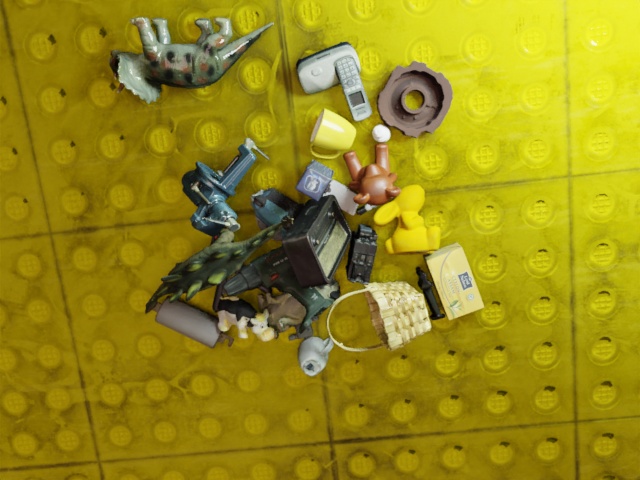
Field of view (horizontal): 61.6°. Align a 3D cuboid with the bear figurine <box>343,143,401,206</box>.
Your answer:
[{"bbox_3d":[0.119,-0.150,1.252,0.120,0.196,0.131,-13,99,8],"label":"bear figurine"}]

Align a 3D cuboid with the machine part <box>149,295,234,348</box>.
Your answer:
[{"bbox_3d":[-0.336,0.213,1.400,0.243,0.079,0.079,26,101,-2],"label":"machine part"}]

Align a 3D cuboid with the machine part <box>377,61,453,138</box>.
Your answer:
[{"bbox_3d":[0.224,-0.333,1.284,0.179,0.056,0.179,0,101,1],"label":"machine part"}]

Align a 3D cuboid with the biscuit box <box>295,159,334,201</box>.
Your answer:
[{"bbox_3d":[-0.010,-0.142,1.254,0.063,0.203,0.059,30,102,-3],"label":"biscuit box"}]

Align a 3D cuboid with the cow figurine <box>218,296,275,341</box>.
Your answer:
[{"bbox_3d":[-0.181,0.190,1.336,0.168,0.068,0.098,12,114,31],"label":"cow figurine"}]

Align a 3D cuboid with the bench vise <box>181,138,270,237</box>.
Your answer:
[{"bbox_3d":[-0.228,-0.134,1.279,0.240,0.224,0.128,-49,136,5],"label":"bench vise"}]

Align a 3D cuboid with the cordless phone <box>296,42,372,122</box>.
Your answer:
[{"bbox_3d":[0.036,-0.359,1.274,0.147,0.089,0.184,-20,104,6],"label":"cordless phone"}]

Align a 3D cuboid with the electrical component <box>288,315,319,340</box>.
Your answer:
[{"bbox_3d":[-0.044,0.231,1.421,0.094,0.021,0.063,-18,100,5],"label":"electrical component"}]

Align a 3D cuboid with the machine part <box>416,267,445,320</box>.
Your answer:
[{"bbox_3d":[0.276,0.139,1.361,0.039,0.084,0.138,-23,99,-2],"label":"machine part"}]

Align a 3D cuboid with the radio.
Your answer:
[{"bbox_3d":[-0.003,-0.004,1.236,0.073,0.230,0.131,-14,114,24],"label":"radio"}]

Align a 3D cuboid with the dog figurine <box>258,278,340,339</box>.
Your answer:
[{"bbox_3d":[-0.050,0.167,1.384,0.190,0.172,0.121,-17,88,-27],"label":"dog figurine"}]

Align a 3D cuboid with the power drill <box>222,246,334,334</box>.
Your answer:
[{"bbox_3d":[-0.085,0.121,1.265,0.232,0.086,0.207,-39,76,-24],"label":"power drill"}]

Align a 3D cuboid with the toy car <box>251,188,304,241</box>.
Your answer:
[{"bbox_3d":[-0.103,-0.051,1.330,0.162,0.109,0.102,29,119,5],"label":"toy car"}]

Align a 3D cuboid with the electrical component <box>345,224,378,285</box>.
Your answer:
[{"bbox_3d":[0.103,0.031,1.329,0.058,0.115,0.134,9,101,-4],"label":"electrical component"}]

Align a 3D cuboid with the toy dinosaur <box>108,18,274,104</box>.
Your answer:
[{"bbox_3d":[-0.312,-0.420,1.261,0.405,0.131,0.192,0,114,-2],"label":"toy dinosaur"}]

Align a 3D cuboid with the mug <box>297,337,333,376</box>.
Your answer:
[{"bbox_3d":[-0.009,0.302,1.391,0.109,0.107,0.080,-33,100,10],"label":"mug"}]

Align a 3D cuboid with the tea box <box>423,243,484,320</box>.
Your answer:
[{"bbox_3d":[0.336,0.104,1.359,0.098,0.068,0.169,-23,99,7],"label":"tea box"}]

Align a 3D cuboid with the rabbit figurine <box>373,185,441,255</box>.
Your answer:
[{"bbox_3d":[0.214,-0.049,1.326,0.162,0.122,0.173,0,87,11],"label":"rabbit figurine"}]

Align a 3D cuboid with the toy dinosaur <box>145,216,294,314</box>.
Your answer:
[{"bbox_3d":[-0.246,0.057,1.265,0.471,0.198,0.105,-34,100,14],"label":"toy dinosaur"}]
